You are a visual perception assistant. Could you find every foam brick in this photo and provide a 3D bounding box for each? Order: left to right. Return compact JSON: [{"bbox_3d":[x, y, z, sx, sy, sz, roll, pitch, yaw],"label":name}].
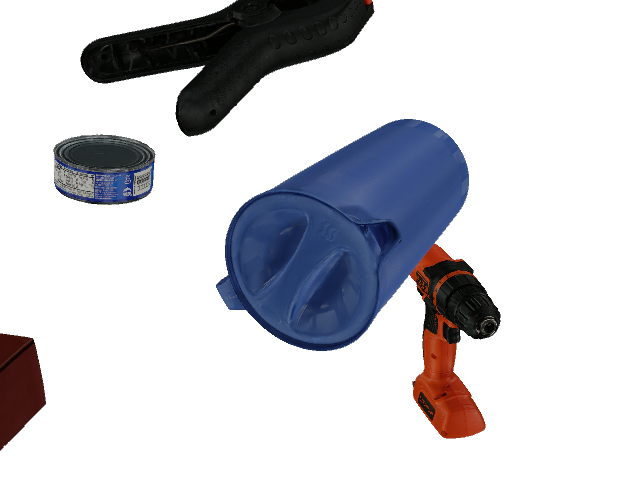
[{"bbox_3d":[-0.222,0.100,0.683,0.053,0.051,0.078,6,29,22],"label":"foam brick"}]

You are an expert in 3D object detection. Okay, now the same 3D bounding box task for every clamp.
[{"bbox_3d":[-0.035,-0.107,0.583,0.171,0.039,0.120,-25,42,-17],"label":"clamp"}]

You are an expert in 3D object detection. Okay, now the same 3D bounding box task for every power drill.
[{"bbox_3d":[0.142,0.113,1.138,0.057,0.188,0.184,-7,24,-12],"label":"power drill"}]

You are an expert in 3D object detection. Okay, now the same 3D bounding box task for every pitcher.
[{"bbox_3d":[0.027,-0.015,0.901,0.149,0.145,0.242,23,31,18],"label":"pitcher"}]

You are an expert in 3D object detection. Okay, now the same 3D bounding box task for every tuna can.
[{"bbox_3d":[-0.186,-0.061,0.921,0.086,0.034,0.086,6,24,-3],"label":"tuna can"}]
